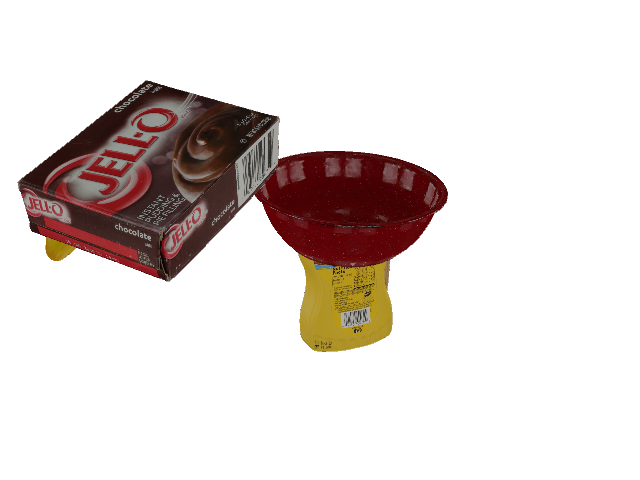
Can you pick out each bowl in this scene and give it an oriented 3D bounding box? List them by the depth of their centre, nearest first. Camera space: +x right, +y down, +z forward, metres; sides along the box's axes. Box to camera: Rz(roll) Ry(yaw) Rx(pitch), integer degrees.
[{"bbox_3d":[0.023,-0.022,0.883,0.162,0.055,0.162,2,24,-1],"label":"bowl"}]

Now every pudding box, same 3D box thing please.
[{"bbox_3d":[-0.086,-0.035,0.561,0.090,0.039,0.113,19,42,22],"label":"pudding box"}]

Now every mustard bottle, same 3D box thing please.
[{"bbox_3d":[0.024,0.014,1.084,0.096,0.192,0.058,-10,22,-19],"label":"mustard bottle"}]

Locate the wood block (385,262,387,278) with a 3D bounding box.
[{"bbox_3d":[0.058,0.064,1.646,0.091,0.090,0.206,3,23,5],"label":"wood block"}]

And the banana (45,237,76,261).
[{"bbox_3d":[-0.185,-0.029,0.961,0.198,0.069,0.037,-14,17,28],"label":"banana"}]
